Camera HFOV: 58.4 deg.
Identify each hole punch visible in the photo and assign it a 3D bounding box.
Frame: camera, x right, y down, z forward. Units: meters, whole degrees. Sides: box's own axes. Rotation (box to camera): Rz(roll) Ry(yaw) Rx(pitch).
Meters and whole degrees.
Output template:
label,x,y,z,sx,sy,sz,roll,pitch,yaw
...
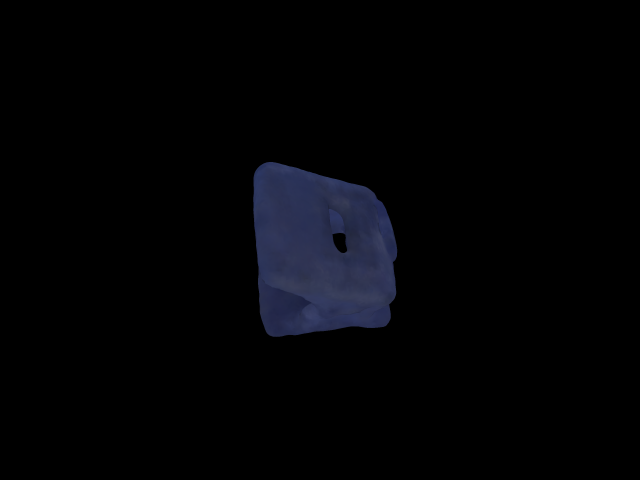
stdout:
label,x,y,z,sx,sy,sz,roll,pitch,yaw
hole punch,0.004,0.001,0.400,0.101,0.091,0.108,-5,53,-4
